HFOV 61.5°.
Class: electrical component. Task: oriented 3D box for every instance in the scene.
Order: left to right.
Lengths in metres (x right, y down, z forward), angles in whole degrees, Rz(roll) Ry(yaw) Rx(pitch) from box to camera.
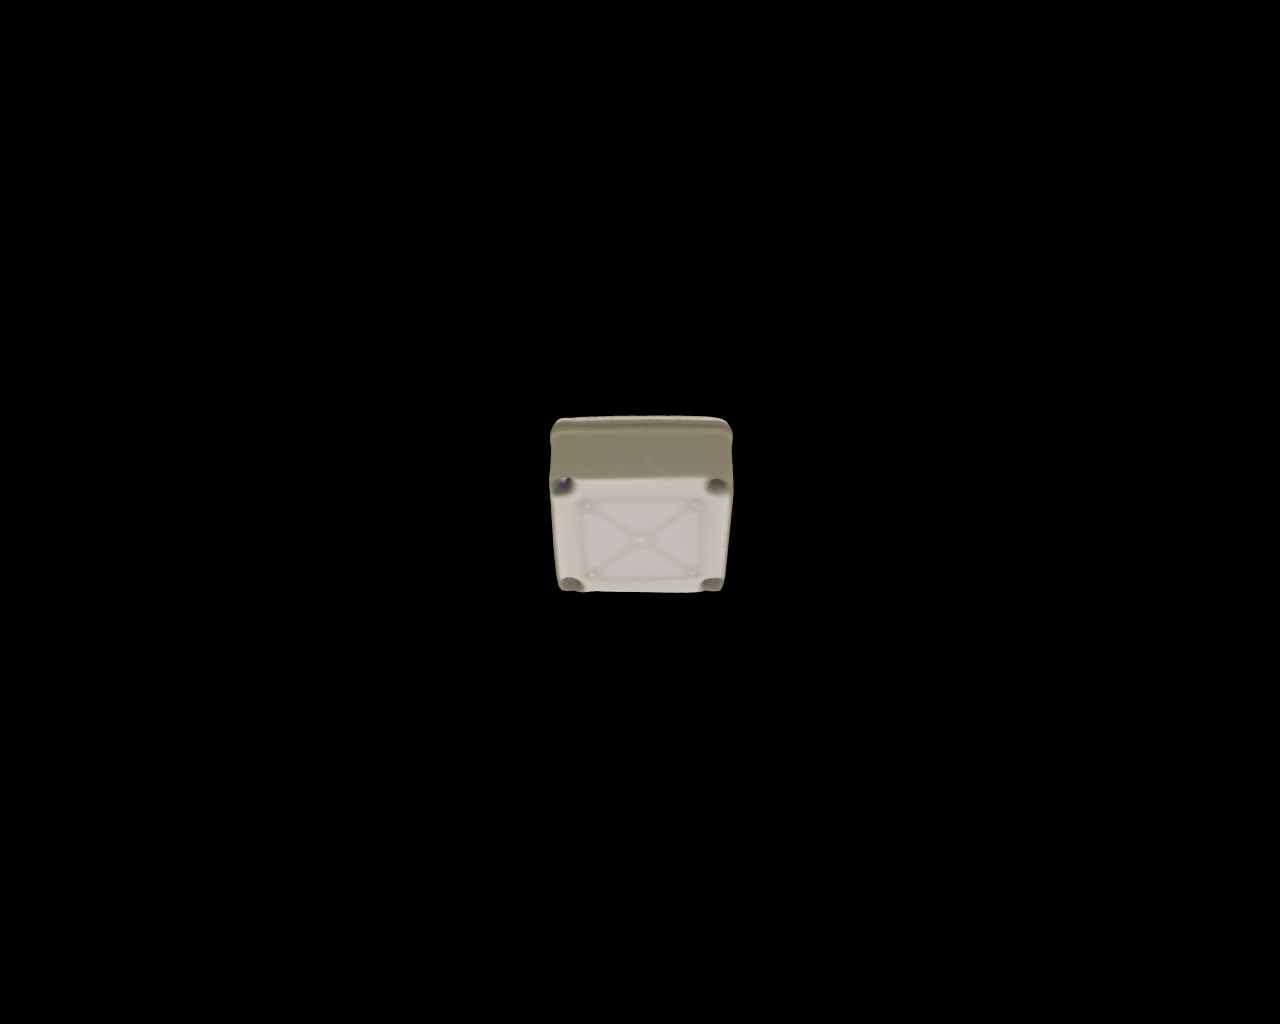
[{"bbox_3d":[0.001,-0.003,0.650,0.109,0.056,0.108,0,-43,0],"label":"electrical component"}]
